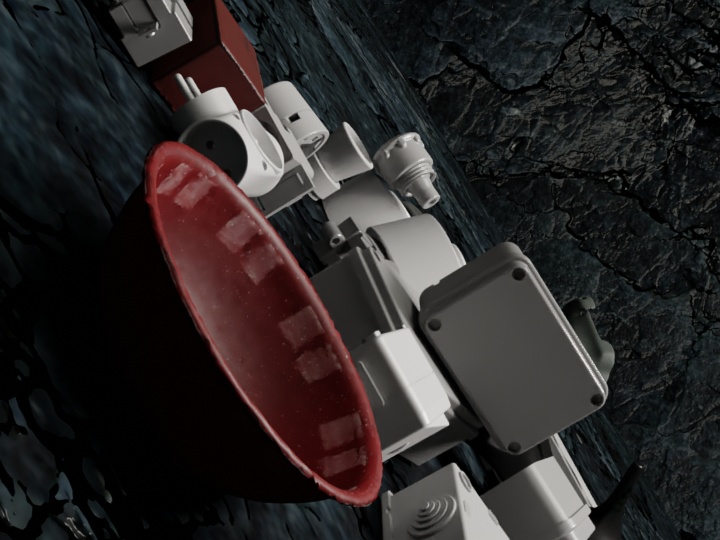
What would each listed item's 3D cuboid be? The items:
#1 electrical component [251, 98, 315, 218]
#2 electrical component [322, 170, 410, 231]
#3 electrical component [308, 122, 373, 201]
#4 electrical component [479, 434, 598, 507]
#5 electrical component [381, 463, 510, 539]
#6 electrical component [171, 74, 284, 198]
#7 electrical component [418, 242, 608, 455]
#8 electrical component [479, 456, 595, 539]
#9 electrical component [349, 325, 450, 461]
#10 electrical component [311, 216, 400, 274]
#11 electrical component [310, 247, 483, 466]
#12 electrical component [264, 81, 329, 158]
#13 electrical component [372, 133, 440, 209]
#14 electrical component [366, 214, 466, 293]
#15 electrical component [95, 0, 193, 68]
[{"bbox_3d":[-0.063,-0.075,0.715,0.081,0.042,0.064,61,8,12],"label":"electrical component"},{"bbox_3d":[0.011,-0.035,0.934,0.099,0.064,0.099,56,-3,4],"label":"electrical component"},{"bbox_3d":[-0.024,-0.088,0.884,0.045,0.055,0.045,55,11,-17],"label":"electrical component"},{"bbox_3d":[0.156,0.186,0.920,0.121,0.063,0.079,63,12,21],"label":"electrical component"},{"bbox_3d":[0.056,0.164,0.576,0.099,0.048,0.099,55,12,-19],"label":"electrical component"},{"bbox_3d":[-0.083,-0.079,0.624,0.079,0.044,0.077,59,11,2],"label":"electrical component"},{"bbox_3d":[0.095,0.049,0.675,0.113,0.078,0.057,57,8,-11],"label":"electrical component"},{"bbox_3d":[0.107,0.169,0.714,0.057,0.078,0.113,59,11,15],"label":"electrical component"},{"bbox_3d":[0.005,0.072,0.567,0.061,0.062,0.096,60,11,7],"label":"electrical component"},{"bbox_3d":[0.000,0.000,0.781,0.066,0.048,0.055,45,10,-51],"label":"electrical component"},{"bbox_3d":[0.020,0.056,0.688,0.109,0.056,0.108,43,19,-55],"label":"electrical component"},{"bbox_3d":[-0.058,-0.103,0.778,0.047,0.055,0.055,57,11,8],"label":"electrical component"},{"bbox_3d":[0.043,-0.080,0.898,0.062,0.048,0.048,56,10,17],"label":"electrical component"},{"bbox_3d":[0.052,0.008,0.847,0.108,0.060,0.108,160,-90,-80],"label":"electrical component"},{"bbox_3d":[-0.129,-0.158,0.636,0.066,0.048,0.055,-103,167,-58],"label":"electrical component"}]
